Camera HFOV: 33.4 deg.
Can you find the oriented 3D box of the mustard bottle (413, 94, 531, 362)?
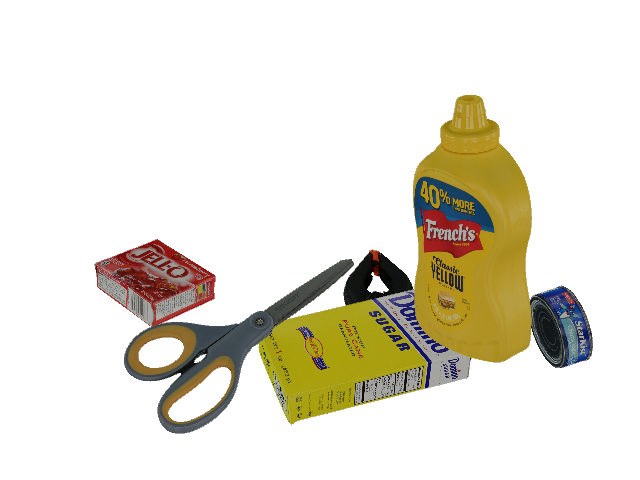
[{"bbox_3d":[0.109,-0.012,0.774,0.058,0.192,0.096,-21,31,-31],"label":"mustard bottle"}]

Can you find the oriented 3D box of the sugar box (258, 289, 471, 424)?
[{"bbox_3d":[0.039,0.102,0.978,0.176,0.048,0.093,-15,45,-12],"label":"sugar box"}]

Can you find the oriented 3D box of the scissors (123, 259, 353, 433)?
[{"bbox_3d":[-0.066,0.060,0.804,0.096,0.201,0.016,29,-35,16],"label":"scissors"}]

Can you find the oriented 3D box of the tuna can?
[{"bbox_3d":[0.260,0.095,1.163,0.033,0.086,0.086,-17,3,-11],"label":"tuna can"}]

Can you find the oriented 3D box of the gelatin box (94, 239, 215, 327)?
[{"bbox_3d":[-0.152,0.037,0.980,0.073,0.030,0.089,-24,40,-39],"label":"gelatin box"}]

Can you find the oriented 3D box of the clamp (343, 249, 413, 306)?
[{"bbox_3d":[0.077,0.081,1.189,0.120,0.171,0.039,7,-42,2],"label":"clamp"}]
